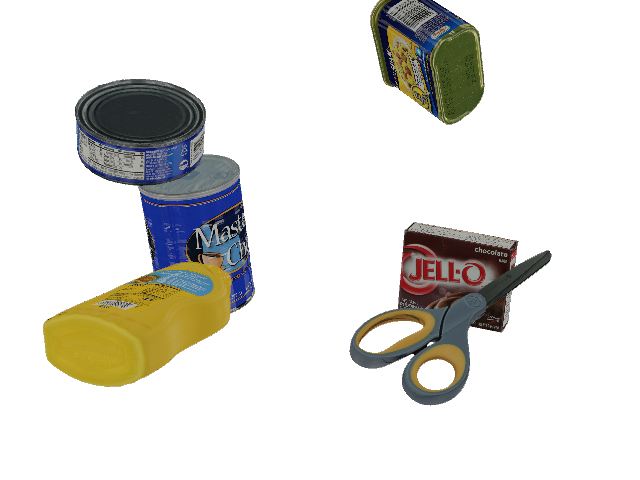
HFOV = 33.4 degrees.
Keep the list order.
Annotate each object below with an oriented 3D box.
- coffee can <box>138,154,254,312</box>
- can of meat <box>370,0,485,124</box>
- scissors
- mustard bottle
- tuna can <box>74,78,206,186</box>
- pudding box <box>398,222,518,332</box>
[{"bbox_3d":[-0.125,-0.005,1.091,0.103,0.140,0.103,-5,26,2],"label":"coffee can"},{"bbox_3d":[0.097,-0.163,0.940,0.057,0.102,0.084,-35,51,-14],"label":"can of meat"},{"bbox_3d":[0.119,0.065,0.803,0.201,0.016,0.096,-17,48,-22],"label":"scissors"},{"bbox_3d":[-0.129,0.058,0.869,0.096,0.058,0.191,4,17,26],"label":"mustard bottle"},{"bbox_3d":[-0.120,-0.073,0.712,0.086,0.034,0.086,5,36,-4],"label":"tuna can"},{"bbox_3d":[0.138,0.036,1.077,0.114,0.090,0.039,9,22,17],"label":"pudding box"}]
